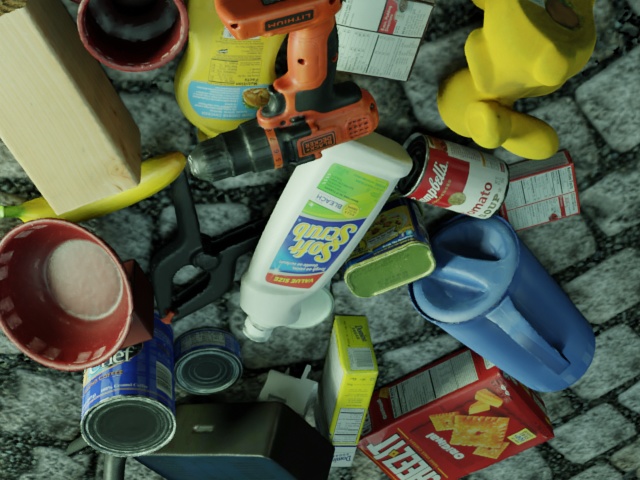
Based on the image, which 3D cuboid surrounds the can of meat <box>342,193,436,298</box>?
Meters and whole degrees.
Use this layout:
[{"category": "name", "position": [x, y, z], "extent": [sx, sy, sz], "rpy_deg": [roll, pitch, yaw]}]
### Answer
[{"category": "can of meat", "position": [0.068, 0.006, 1.142], "extent": [0.102, 0.084, 0.057], "rpy_deg": [-23, 131, 10]}]

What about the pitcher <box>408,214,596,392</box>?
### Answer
[{"category": "pitcher", "position": [0.217, 0.086, 1.187], "extent": [0.145, 0.149, 0.242], "rpy_deg": [-9, 147, 37]}]

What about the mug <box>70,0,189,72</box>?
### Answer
[{"category": "mug", "position": [-0.171, -0.209, 0.915], "extent": [0.117, 0.081, 0.093], "rpy_deg": [14, 128, -21]}]

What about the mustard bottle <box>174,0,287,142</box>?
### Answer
[{"category": "mustard bottle", "position": [-0.085, -0.155, 0.992], "extent": [0.096, 0.058, 0.192], "rpy_deg": [-1, 132, -18]}]

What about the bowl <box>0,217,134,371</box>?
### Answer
[{"category": "bowl", "position": [-0.252, 0.049, 1.083], "extent": [0.162, 0.055, 0.162], "rpy_deg": [5, 108, 15]}]

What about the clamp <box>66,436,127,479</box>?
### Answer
[{"category": "clamp", "position": [-0.249, 0.250, 1.296], "extent": [0.039, 0.120, 0.172], "rpy_deg": [-7, 139, -47]}]

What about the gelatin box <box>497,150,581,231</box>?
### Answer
[{"category": "gelatin box", "position": [0.233, -0.052, 1.153], "extent": [0.089, 0.030, 0.073], "rpy_deg": [-16, 130, 6]}]

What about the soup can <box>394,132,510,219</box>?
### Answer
[{"category": "soup can", "position": [0.136, -0.065, 1.101], "extent": [0.102, 0.068, 0.069], "rpy_deg": [15, 127, -22]}]

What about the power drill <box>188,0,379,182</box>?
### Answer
[{"category": "power drill", "position": [-0.041, -0.141, 0.944], "extent": [0.184, 0.057, 0.187], "rpy_deg": [-20, 140, -10]}]

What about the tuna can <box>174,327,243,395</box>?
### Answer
[{"category": "tuna can", "position": [-0.134, 0.145, 1.267], "extent": [0.086, 0.034, 0.086], "rpy_deg": [-5, 132, -5]}]

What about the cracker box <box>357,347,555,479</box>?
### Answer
[{"category": "cracker box", "position": [0.167, 0.234, 1.368], "extent": [0.214, 0.072, 0.164], "rpy_deg": [-29, 129, 17]}]

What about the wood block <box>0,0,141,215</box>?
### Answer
[{"category": "wood block", "position": [-0.248, -0.135, 0.964], "extent": [0.091, 0.090, 0.206], "rpy_deg": [-20, 132, 9]}]

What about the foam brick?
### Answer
[{"category": "foam brick", "position": [-0.215, 0.071, 1.161], "extent": [0.053, 0.078, 0.051], "rpy_deg": [-18, 132, 9]}]

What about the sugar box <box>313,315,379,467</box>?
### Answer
[{"category": "sugar box", "position": [0.029, 0.185, 1.289], "extent": [0.048, 0.093, 0.176], "rpy_deg": [1, 132, -9]}]

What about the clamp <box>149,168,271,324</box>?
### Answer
[{"category": "clamp", "position": [-0.130, 0.005, 1.142], "extent": [0.164, 0.036, 0.210], "rpy_deg": [27, 120, -28]}]

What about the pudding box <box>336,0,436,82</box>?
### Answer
[{"category": "pudding box", "position": [0.040, -0.198, 0.988], "extent": [0.113, 0.039, 0.090], "rpy_deg": [8, 132, -12]}]

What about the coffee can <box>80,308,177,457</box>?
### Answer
[{"category": "coffee can", "position": [-0.213, 0.155, 1.192], "extent": [0.102, 0.140, 0.103], "rpy_deg": [-5, 132, -5]}]

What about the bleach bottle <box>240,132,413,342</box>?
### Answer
[{"category": "bleach bottle", "position": [-0.007, 0.001, 1.103], "extent": [0.102, 0.068, 0.251], "rpy_deg": [20, 113, -20]}]

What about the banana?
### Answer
[{"category": "banana", "position": [-0.218, -0.045, 1.068], "extent": [0.198, 0.069, 0.037], "rpy_deg": [-18, 89, 8]}]
